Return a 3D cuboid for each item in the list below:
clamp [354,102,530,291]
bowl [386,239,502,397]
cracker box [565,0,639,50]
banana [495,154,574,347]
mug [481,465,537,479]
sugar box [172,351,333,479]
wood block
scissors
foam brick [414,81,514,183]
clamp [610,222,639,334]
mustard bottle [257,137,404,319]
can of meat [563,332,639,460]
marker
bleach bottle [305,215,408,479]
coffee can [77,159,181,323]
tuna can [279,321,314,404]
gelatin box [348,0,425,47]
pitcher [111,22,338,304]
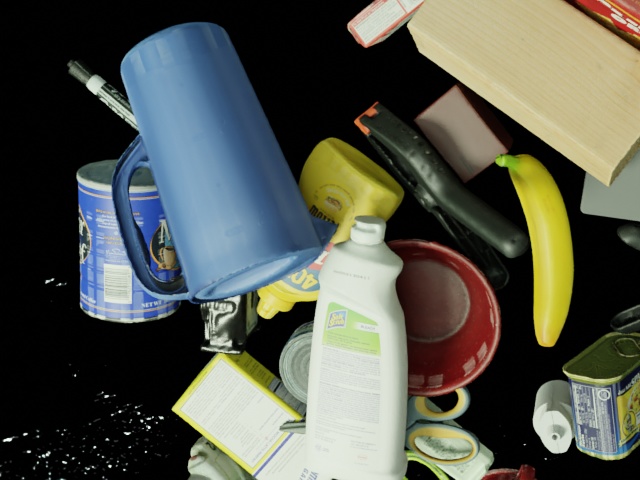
[{"bbox_3d":[0.111,-0.040,0.981,0.036,0.164,0.210,-40,71,-7],"label":"clamp"},{"bbox_3d":[0.098,0.068,1.036,0.162,0.055,0.162,5,109,15],"label":"bowl"},{"bbox_3d":[0.275,-0.174,0.824,0.164,0.213,0.072,33,102,3],"label":"cracker box"},{"bbox_3d":[0.203,0.000,0.984,0.037,0.069,0.198,12,126,56],"label":"banana"},{"bbox_3d":[0.189,0.279,1.063,0.093,0.081,0.117,23,111,7],"label":"mug"},{"bbox_3d":[-0.058,0.196,1.126,0.176,0.048,0.093,39,111,-2],"label":"sugar box"},{"bbox_3d":[0.185,-0.146,0.891,0.206,0.090,0.091,38,93,14],"label":"wood block"},{"bbox_3d":[0.064,0.171,1.067,0.202,0.016,0.096,13,98,11],"label":"scissors"},{"bbox_3d":[0.132,-0.101,0.977,0.053,0.051,0.078,-37,95,23],"label":"foam brick"},{"bbox_3d":[0.346,0.045,0.969,0.171,0.039,0.120,9,132,8],"label":"clamp"},{"bbox_3d":[-0.007,0.001,1.043,0.096,0.058,0.192,37,113,6],"label":"mustard bottle"},{"bbox_3d":[0.274,0.143,0.988,0.058,0.101,0.084,7,114,45],"label":"can of meat"},{"bbox_3d":[-0.206,-0.140,1.074,0.121,0.020,0.020,40,113,0],"label":"marker"},{"bbox_3d":[0.043,0.102,0.999,0.103,0.068,0.251,9,108,13],"label":"bleach bottle"},{"bbox_3d":[-0.190,-0.001,1.068,0.103,0.102,0.140,7,109,13],"label":"coffee can"},{"bbox_3d":[0.002,0.127,1.093,0.086,0.033,0.086,4,108,14],"label":"tuna can"},{"bbox_3d":[0.072,-0.210,0.947,0.089,0.073,0.030,-35,94,23],"label":"gelatin box"},{"bbox_3d":[-0.105,-0.068,0.978,0.145,0.148,0.243,-29,77,36],"label":"pitcher"}]
